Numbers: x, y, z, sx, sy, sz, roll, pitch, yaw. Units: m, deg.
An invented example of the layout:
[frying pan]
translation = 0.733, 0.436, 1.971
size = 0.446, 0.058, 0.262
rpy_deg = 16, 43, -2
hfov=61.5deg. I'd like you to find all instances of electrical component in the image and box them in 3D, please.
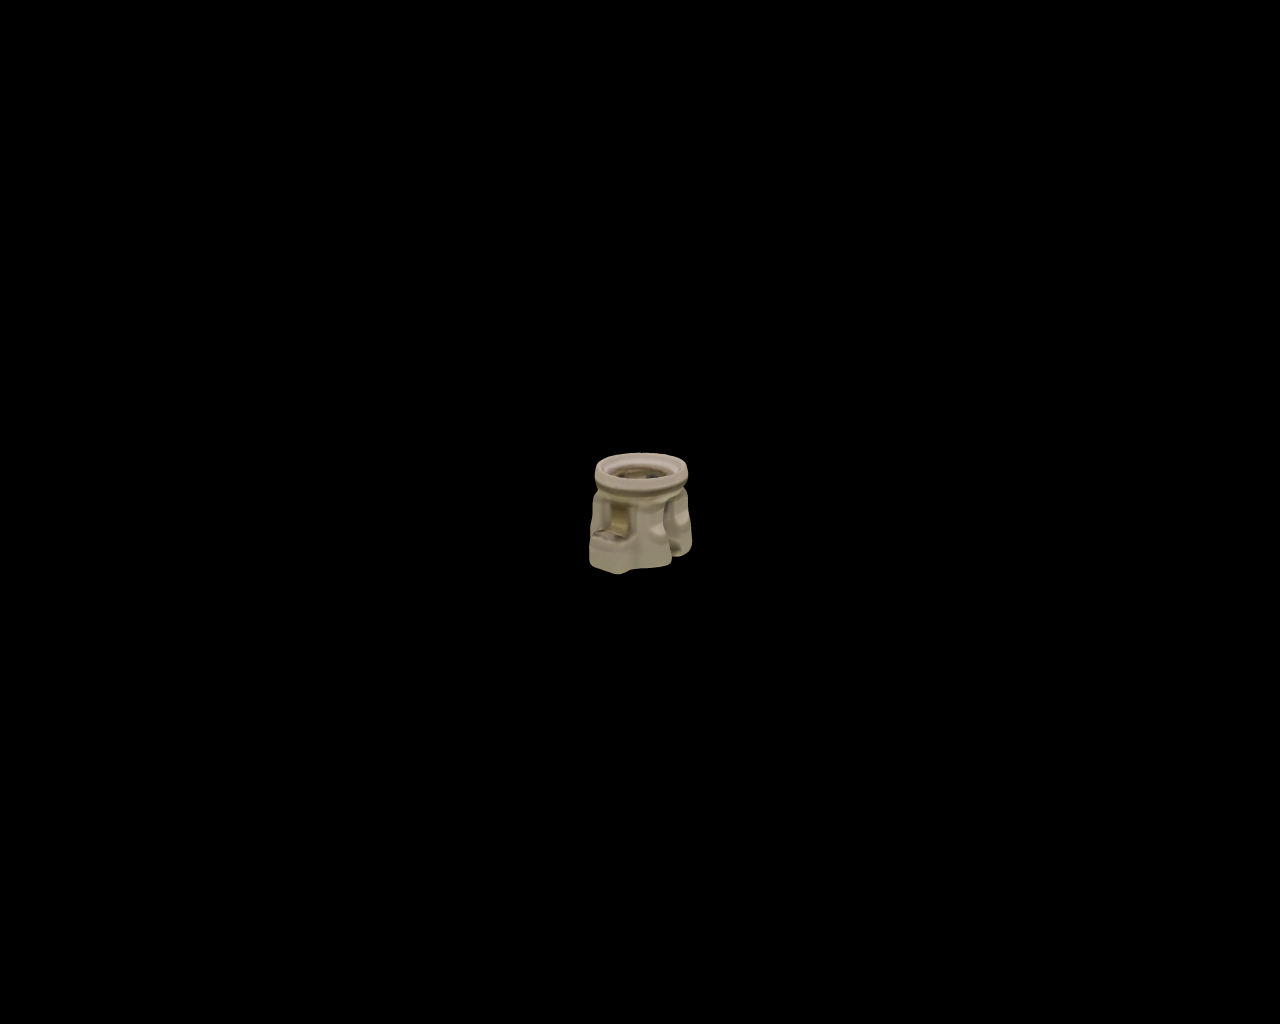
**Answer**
[electrical component]
translation = 0.001, -0.003, 0.650
size = 0.058, 0.056, 0.078
rpy_deg = 14, 24, 33
